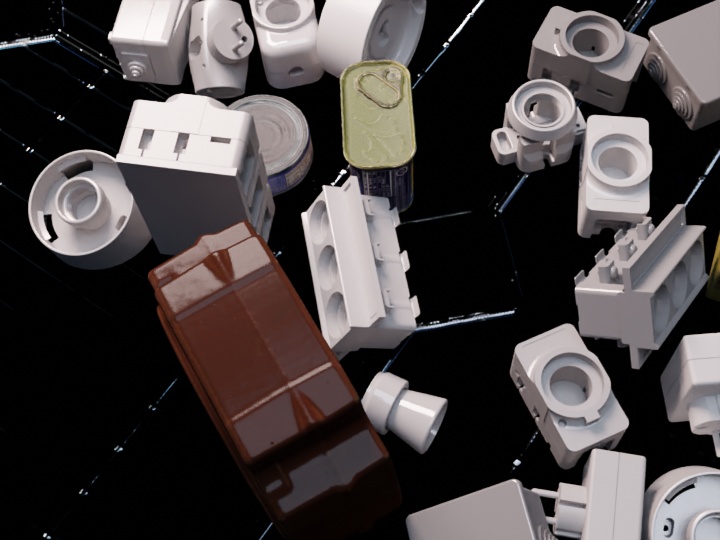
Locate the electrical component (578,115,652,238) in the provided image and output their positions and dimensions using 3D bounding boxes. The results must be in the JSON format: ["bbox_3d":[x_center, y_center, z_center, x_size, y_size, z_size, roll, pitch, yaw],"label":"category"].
[{"bbox_3d":[0.207,-0.077,0.878,0.050,0.055,0.089,5,64,5],"label":"electrical component"}]

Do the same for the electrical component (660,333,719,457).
[{"bbox_3d":[0.255,0.095,0.775,0.047,0.083,0.075,-4,64,1],"label":"electrical component"}]

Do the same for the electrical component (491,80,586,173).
[{"bbox_3d":[0.151,-0.122,0.902,0.078,0.057,0.058,-16,64,-5],"label":"electrical component"}]

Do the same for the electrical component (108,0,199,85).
[{"bbox_3d":[-0.180,-0.210,0.959,0.061,0.061,0.096,7,64,6],"label":"electrical component"}]

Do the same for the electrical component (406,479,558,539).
[{"bbox_3d":[0.088,0.200,0.735,0.100,0.048,0.099,-24,62,21],"label":"electrical component"}]

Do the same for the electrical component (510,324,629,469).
[{"bbox_3d":[0.154,0.092,0.797,0.050,0.055,0.089,-22,65,-8],"label":"electrical component"}]

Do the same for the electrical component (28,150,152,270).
[{"bbox_3d":[-0.222,-0.050,0.894,0.099,0.064,0.099,-2,76,9],"label":"electrical component"}]

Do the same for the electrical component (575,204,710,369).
[{"bbox_3d":[0.211,0.009,0.804,0.063,0.078,0.121,4,26,34],"label":"electrical component"}]

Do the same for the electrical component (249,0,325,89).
[{"bbox_3d":[-0.066,-0.219,0.959,0.054,0.059,0.095,-12,64,-3],"label":"electrical component"}]

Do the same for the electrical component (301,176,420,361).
[{"bbox_3d":[0.000,0.000,0.842,0.063,0.078,0.121,4,60,-28],"label":"electrical component"}]

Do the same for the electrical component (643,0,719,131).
[{"bbox_3d":[0.304,-0.177,0.927,0.100,0.048,0.099,-23,65,-8],"label":"electrical component"}]

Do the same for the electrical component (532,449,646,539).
[{"bbox_3d":[0.158,0.172,0.762,0.076,0.047,0.083,8,64,7],"label":"electrical component"}]

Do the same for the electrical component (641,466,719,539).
[{"bbox_3d":[0.246,0.186,0.755,0.099,0.064,0.099,-1,77,5],"label":"electrical component"}]

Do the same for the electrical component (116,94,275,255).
[{"bbox_3d":[-0.122,-0.067,0.836,0.089,0.150,0.061,7,65,6],"label":"electrical component"}]

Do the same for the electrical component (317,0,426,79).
[{"bbox_3d":[0.004,-0.211,0.929,0.060,0.108,0.108,25,67,21],"label":"electrical component"}]

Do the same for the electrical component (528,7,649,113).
[{"bbox_3d":[0.197,-0.185,0.932,0.089,0.055,0.050,24,67,14],"label":"electrical component"}]

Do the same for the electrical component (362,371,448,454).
[{"bbox_3d":[0.032,0.106,0.803,0.055,0.045,0.045,24,67,14],"label":"electrical component"}]

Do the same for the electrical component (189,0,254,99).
[{"bbox_3d":[-0.116,-0.195,0.928,0.043,0.079,0.077,-1,86,-27],"label":"electrical component"}]
